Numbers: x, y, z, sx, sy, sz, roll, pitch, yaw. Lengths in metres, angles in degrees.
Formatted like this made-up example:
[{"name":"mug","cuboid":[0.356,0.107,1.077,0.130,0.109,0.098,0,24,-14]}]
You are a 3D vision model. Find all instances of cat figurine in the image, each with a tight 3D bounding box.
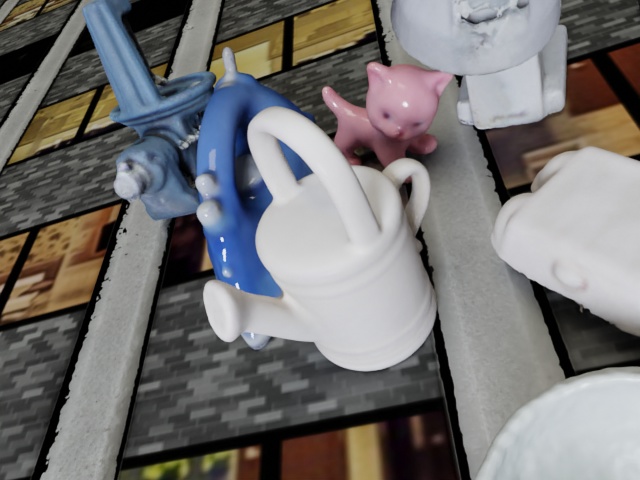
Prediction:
[{"name":"cat figurine","cuboid":[0.058,-0.117,0.519,0.127,0.118,0.067,13,56,35]}]

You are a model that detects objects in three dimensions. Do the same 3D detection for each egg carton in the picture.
[{"name":"egg carton","cuboid":[0.192,0.001,0.375,0.107,0.070,0.149,-42,45,-15]}]

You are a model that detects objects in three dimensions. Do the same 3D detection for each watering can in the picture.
[{"name":"watering can","cuboid":[0.005,0.002,0.376,0.100,0.195,0.173,10,55,33]}]

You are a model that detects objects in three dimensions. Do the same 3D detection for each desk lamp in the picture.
[{"name":"desk lamp","cuboid":[0.144,-0.198,0.483,0.117,0.214,0.203,-1,49,26]}]

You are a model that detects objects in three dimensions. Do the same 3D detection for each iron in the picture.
[{"name":"iron","cuboid":[-0.067,-0.050,0.500,0.118,0.142,0.258,-13,45,15]}]

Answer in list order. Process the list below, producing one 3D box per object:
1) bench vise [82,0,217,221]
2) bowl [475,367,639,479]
[{"name":"bench vise","cuboid":[-0.167,-0.143,0.581,0.121,0.220,0.207,-23,43,5]},{"name":"bowl","cuboid":[0.154,0.146,0.252,0.167,0.075,0.167,-14,45,14]}]
